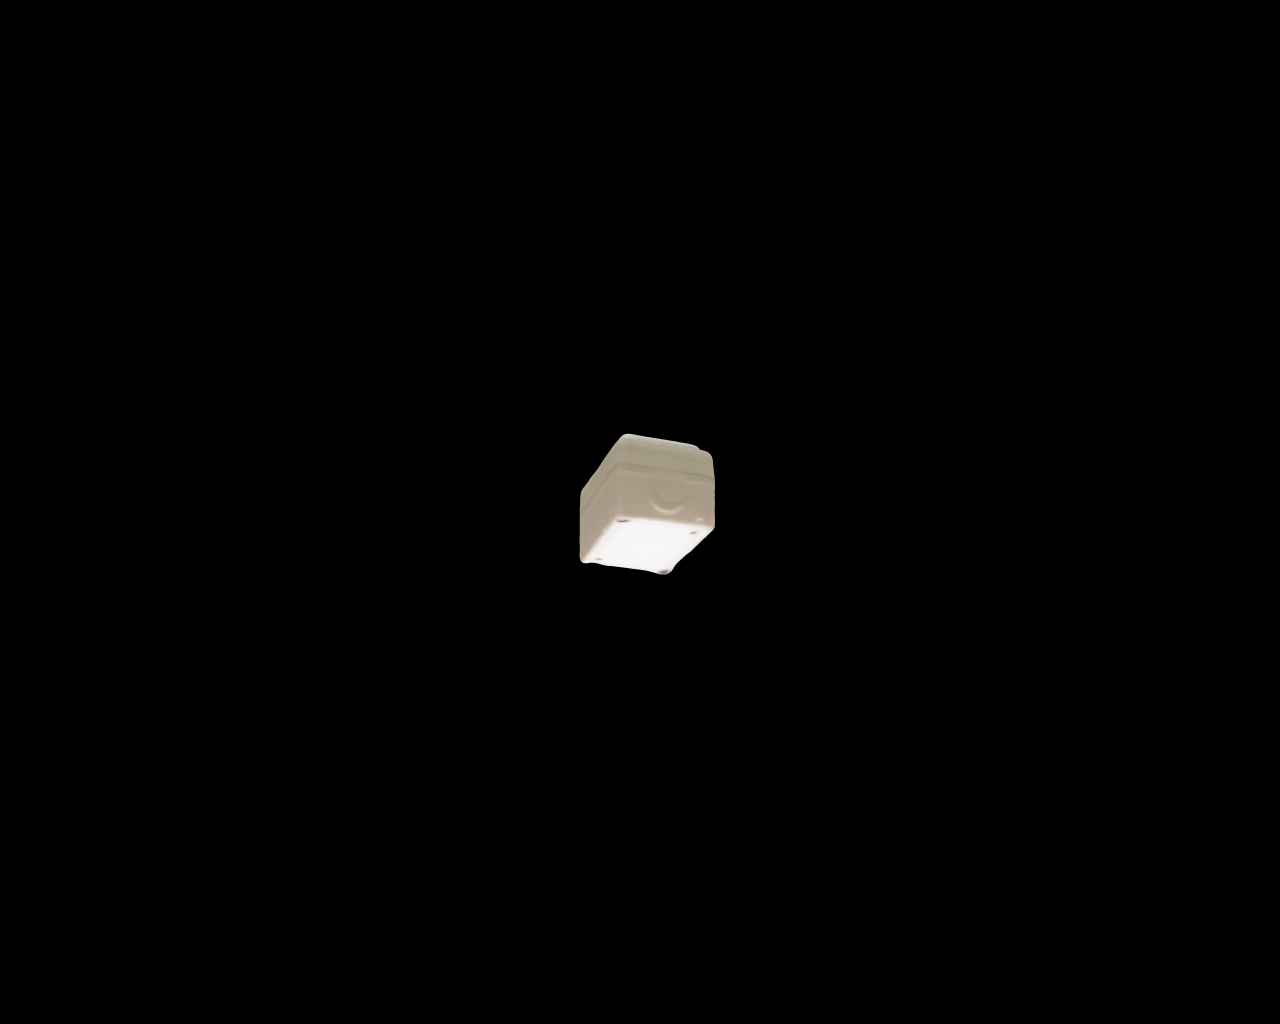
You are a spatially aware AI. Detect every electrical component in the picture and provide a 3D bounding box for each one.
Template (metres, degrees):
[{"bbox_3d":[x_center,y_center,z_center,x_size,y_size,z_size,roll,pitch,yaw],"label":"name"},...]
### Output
[{"bbox_3d":[0.001,-0.003,0.650,0.062,0.061,0.096,8,-26,-18],"label":"electrical component"}]
